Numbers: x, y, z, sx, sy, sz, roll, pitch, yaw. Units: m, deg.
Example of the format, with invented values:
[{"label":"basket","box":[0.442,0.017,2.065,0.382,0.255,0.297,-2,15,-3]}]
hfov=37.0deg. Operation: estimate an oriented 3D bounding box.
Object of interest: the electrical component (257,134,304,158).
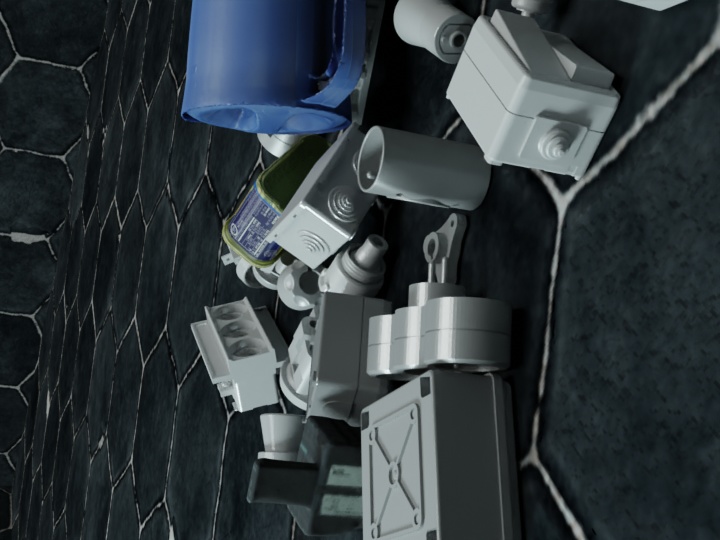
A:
[{"label":"electrical component","box":[-0.064,-0.140,1.021,0.047,0.055,0.055,-53,35,43]}]

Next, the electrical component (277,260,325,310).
[{"label":"electrical component","box":[-0.053,0.015,0.955,0.062,0.043,0.043,159,116,-67]}]

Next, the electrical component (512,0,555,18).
[{"label":"electrical component","box":[0.107,-0.180,0.630,0.040,0.040,0.078,-132,53,-63]}]

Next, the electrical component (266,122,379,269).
[{"label":"electrical component","box":[-0.021,-0.056,0.850,0.099,0.048,0.100,-59,10,-27]}]

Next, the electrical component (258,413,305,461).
[{"label":"electrical component","box":[-0.066,0.154,0.938,0.045,0.045,0.055,154,121,-64]}]

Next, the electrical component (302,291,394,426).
[{"label":"electrical component","box":[-0.005,0.062,0.787,0.061,0.061,0.096,105,171,-51]}]

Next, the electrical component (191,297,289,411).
[{"label":"electrical component","box":[-0.115,0.083,1.054,0.121,0.079,0.063,-129,29,-61]}]

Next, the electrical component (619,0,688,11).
[{"label":"electrical component","box":[0.137,-0.160,0.499,0.083,0.076,0.047,176,101,-68]}]

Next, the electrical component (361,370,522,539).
[{"label":"electrical component","box":[0.045,0.126,0.655,0.109,0.056,0.108,139,134,-59]}]

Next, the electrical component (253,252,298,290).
[{"label":"electrical component","box":[-0.072,-0.013,1.004,0.055,0.048,0.066,124,163,-48]}]

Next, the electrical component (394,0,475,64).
[{"label":"electrical component","box":[0.056,-0.170,0.753,0.065,0.044,0.044,53,131,54]}]

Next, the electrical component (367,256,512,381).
[{"label":"electrical component","box":[0.049,0.029,0.686,0.138,0.052,0.073,158,118,-65]}]

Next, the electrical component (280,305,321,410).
[{"label":"electrical component","box":[-0.030,0.076,0.859,0.078,0.058,0.057,-105,34,-45]}]

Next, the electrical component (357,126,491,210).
[{"label":"electrical component","box":[0.035,-0.068,0.718,0.079,0.077,0.044,-161,80,-68]}]

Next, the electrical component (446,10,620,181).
[{"label":"electrical component","box":[0.098,-0.096,0.595,0.096,0.062,0.061,-111,36,-51]}]

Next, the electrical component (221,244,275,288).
[{"label":"electrical component","box":[-0.105,-0.015,1.079,0.048,0.066,0.055,70,176,-49]}]

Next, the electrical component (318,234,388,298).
[{"label":"electrical component","box":[0.000,0.000,0.829,0.062,0.048,0.048,-57,32,34]}]

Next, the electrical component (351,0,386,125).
[{"label":"electrical component","box":[-0.028,-0.209,0.943,0.089,0.062,0.150,-149,68,-66]}]
